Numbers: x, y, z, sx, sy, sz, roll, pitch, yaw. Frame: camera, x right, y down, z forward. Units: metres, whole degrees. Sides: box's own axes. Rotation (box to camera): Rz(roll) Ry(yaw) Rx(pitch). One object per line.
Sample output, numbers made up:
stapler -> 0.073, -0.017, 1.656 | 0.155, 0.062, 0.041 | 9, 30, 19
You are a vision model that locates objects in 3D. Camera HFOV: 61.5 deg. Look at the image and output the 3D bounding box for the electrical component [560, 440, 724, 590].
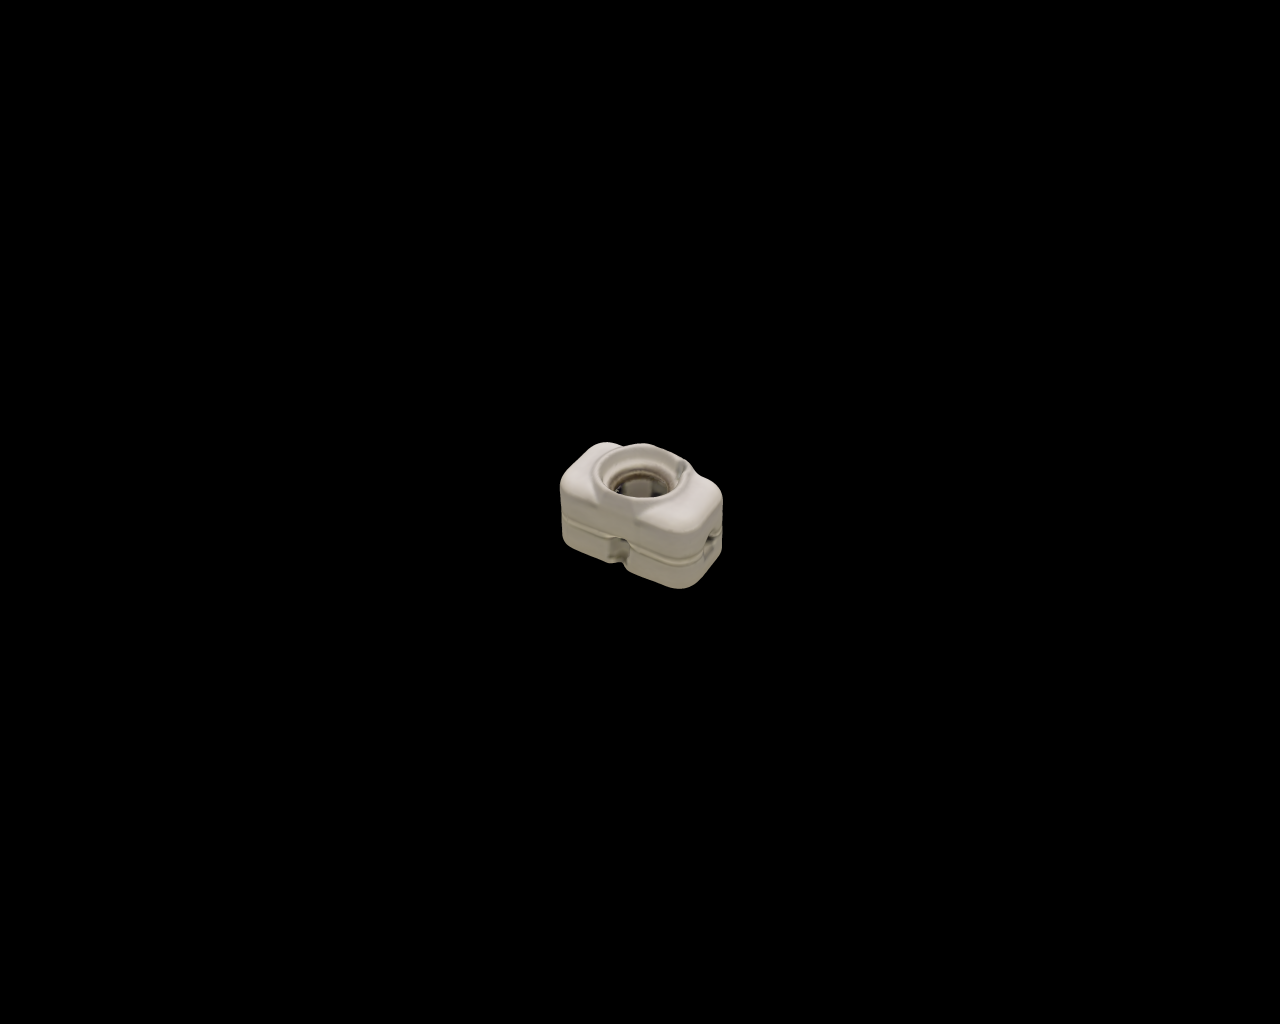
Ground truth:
electrical component -> 0.001, -0.003, 0.650 | 0.095, 0.059, 0.054 | 22, 45, 23
